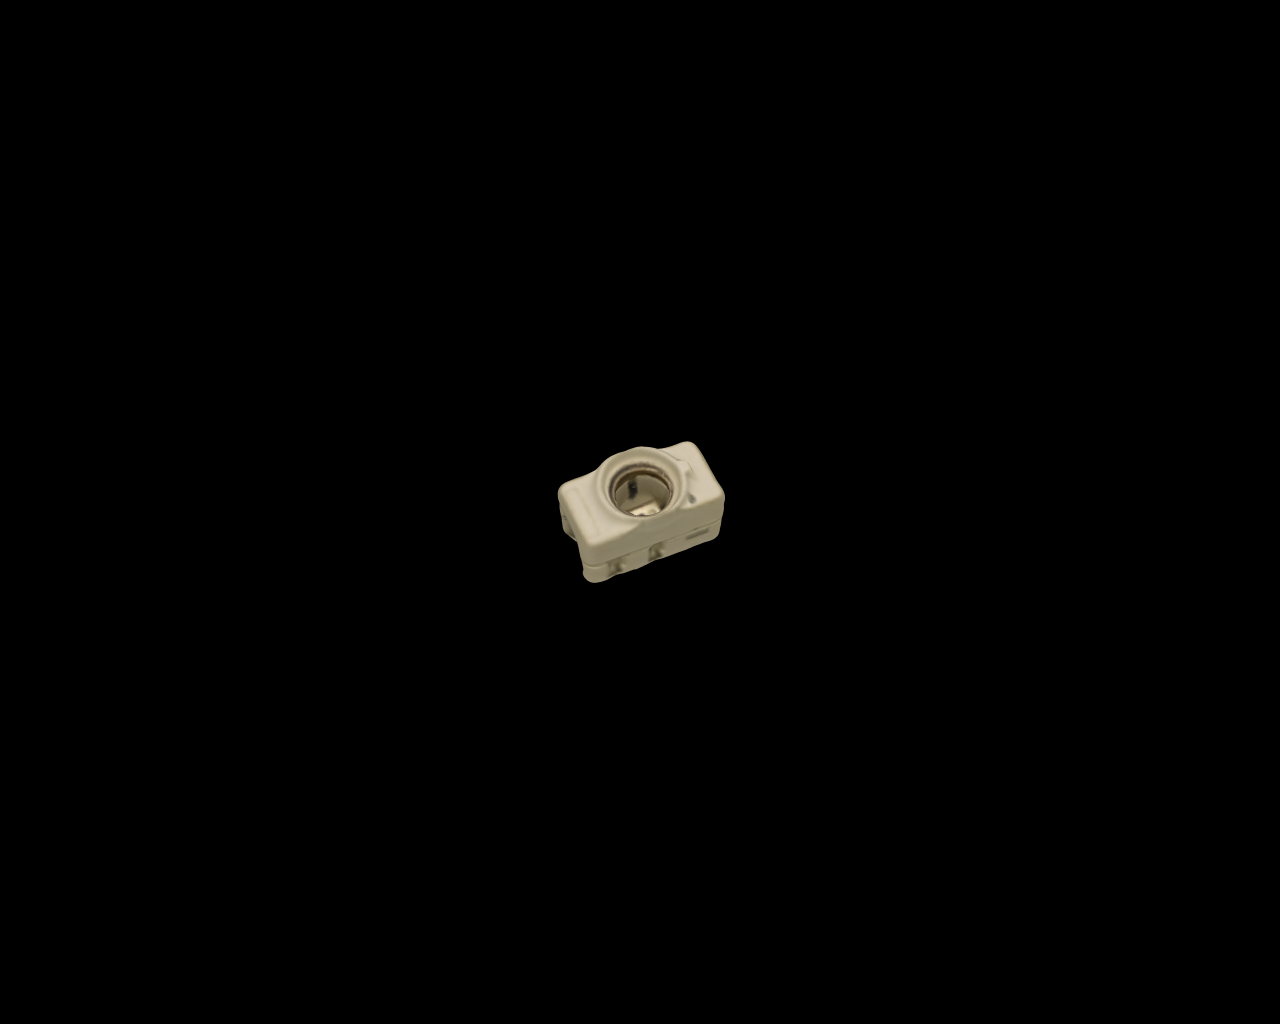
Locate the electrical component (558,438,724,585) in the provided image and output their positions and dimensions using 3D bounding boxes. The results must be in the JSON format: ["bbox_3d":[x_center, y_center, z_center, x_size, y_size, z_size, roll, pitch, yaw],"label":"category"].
[{"bbox_3d":[0.001,-0.003,0.650,0.089,0.050,0.055,-20,-31,-13],"label":"electrical component"}]
